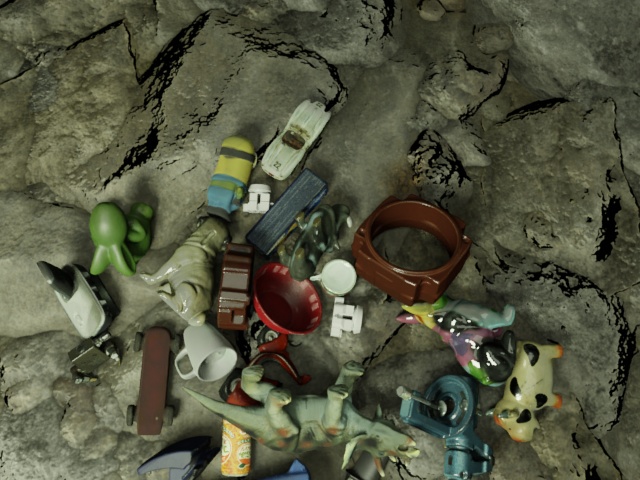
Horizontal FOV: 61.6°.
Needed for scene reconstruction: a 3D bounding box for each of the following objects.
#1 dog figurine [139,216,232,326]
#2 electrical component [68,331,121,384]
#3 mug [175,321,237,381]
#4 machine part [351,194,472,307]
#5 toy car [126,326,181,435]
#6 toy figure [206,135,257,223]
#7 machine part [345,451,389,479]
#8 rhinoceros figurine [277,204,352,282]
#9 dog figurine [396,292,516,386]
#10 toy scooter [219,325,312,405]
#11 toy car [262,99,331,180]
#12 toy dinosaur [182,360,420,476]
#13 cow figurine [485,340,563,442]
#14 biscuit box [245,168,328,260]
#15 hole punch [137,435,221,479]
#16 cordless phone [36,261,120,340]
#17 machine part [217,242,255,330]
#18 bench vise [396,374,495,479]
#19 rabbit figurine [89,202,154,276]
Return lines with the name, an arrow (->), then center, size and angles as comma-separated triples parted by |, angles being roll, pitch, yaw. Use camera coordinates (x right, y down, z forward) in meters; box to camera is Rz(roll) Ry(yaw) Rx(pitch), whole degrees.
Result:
dog figurine -> -0.225, 0.057, 1.049 | 0.172, 0.121, 0.190 | 42, 77, 17
electrical component -> -0.435, 0.229, 1.034 | 0.102, 0.078, 0.045 | -31, 56, -15
mug -> -0.227, 0.213, 1.033 | 0.109, 0.080, 0.107 | -35, 46, -9
machine part -> 0.180, 0.014, 1.065 | 0.201, 0.087, 0.201 | 32, 57, 23
toy car -> -0.320, 0.268, 1.036 | 0.089, 0.053, 0.202 | 4, 74, -16
toy figure -> -0.185, -0.130, 1.120 | 0.082, 0.089, 0.180 | 19, 74, -4
machine part -> 0.098, 0.436, 1.026 | 0.084, 0.039, 0.139 | 26, 78, 12
rhinoceros figurine -> -0.002, -0.003, 1.082 | 0.190, 0.073, 0.112 | -56, 129, -26
dog figurine -> 0.261, 0.180, 1.058 | 0.219, 0.108, 0.191 | 8, 63, 4
toy scooter -> -0.097, 0.266, 1.039 | 0.135, 0.075, 0.184 | 36, 73, 4
toy car -> -0.050, -0.220, 1.166 | 0.073, 0.056, 0.201 | 33, 77, 5
toy dinosaur -> -0.033, 0.325, 0.964 | 0.405, 0.131, 0.192 | 1, 109, 1
cow figurine -> 0.400, 0.293, 1.051 | 0.127, 0.085, 0.195 | 10, 78, -6
biscuit box -> -0.067, -0.055, 1.123 | 0.063, 0.059, 0.202 | 39, 78, 8
hole punch -> -0.252, 0.401, 0.972 | 0.116, 0.142, 0.092 | -46, 78, 0
cordless phone -> -0.457, 0.105, 1.001 | 0.089, 0.184, 0.146 | -33, 80, -14
machine part -> -0.158, 0.090, 1.030 | 0.056, 0.179, 0.179 | 5, 76, -5
bench vise -> 0.223, 0.340, 0.990 | 0.240, 0.129, 0.223 | 33, 66, -30
rabbit figurine -> -0.403, -0.009, 1.038 | 0.121, 0.170, 0.159 | 2, 76, -2
